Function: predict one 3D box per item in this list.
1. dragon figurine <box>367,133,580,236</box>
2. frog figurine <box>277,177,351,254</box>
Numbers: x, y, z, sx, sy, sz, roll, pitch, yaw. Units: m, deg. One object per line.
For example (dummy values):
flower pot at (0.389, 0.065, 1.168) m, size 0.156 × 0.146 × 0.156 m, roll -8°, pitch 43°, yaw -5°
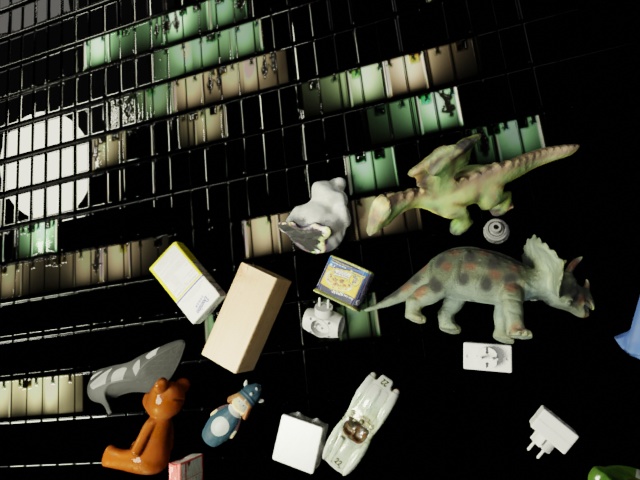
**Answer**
dragon figurine at (0.266, -0.114, 0.922) m, size 0.408 × 0.240 × 0.124 m, roll -29°, pitch 68°, yaw 14°
frog figurine at (0.003, -0.055, 1.084) m, size 0.136 × 0.120 × 0.163 m, roll -9°, pitch 37°, yaw 37°
